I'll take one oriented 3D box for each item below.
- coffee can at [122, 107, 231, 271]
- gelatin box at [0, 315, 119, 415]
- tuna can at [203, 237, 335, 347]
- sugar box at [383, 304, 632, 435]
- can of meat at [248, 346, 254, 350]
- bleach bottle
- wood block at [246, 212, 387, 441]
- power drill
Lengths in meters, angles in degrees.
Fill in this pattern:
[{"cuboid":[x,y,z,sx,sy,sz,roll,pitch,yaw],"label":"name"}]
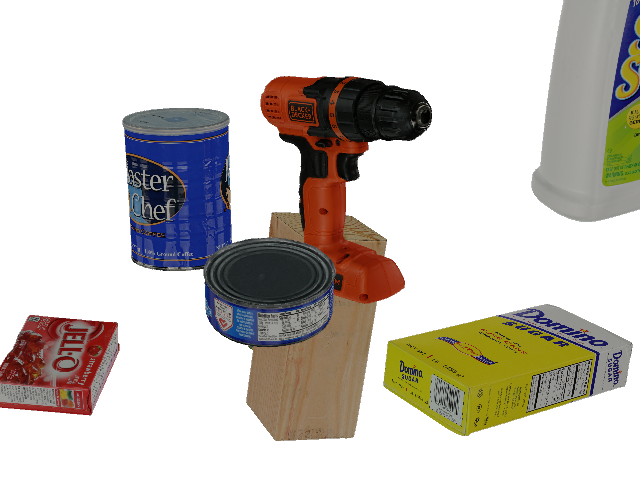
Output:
[{"cuboid":[-0.139,-0.052,1.050,0.103,0.140,0.103,0,18,0],"label":"coffee can"},{"cuboid":[-0.200,0.094,0.819,0.073,0.030,0.089,5,30,3],"label":"gelatin box"},{"cuboid":[-0.033,0.033,0.699,0.086,0.034,0.086,1,30,-1],"label":"tuna can"},{"cuboid":[0.146,0.094,0.821,0.175,0.048,0.093,-12,25,-34],"label":"sugar box"},{"cuboid":[-0.041,0.086,1.289,0.101,0.084,0.058,-10,18,-35],"label":"can of meat"},{"cuboid":[0.188,-0.141,0.656,0.102,0.251,0.068,-16,32,-20],"label":"bleach bottle"},{"cuboid":[-0.006,0.084,1.057,0.090,0.206,0.091,2,16,-24],"label":"wood block"},{"cuboid":[0.027,-0.046,0.900,0.057,0.188,0.185,-18,21,-36],"label":"power drill"}]
